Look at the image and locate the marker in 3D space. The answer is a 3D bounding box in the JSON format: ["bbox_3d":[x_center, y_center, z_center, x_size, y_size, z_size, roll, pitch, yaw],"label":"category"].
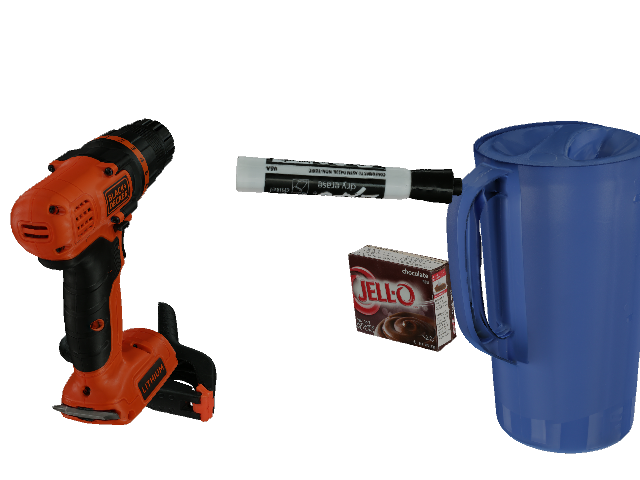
[{"bbox_3d":[0.016,-0.032,0.571,0.121,0.020,0.020,3,0,-2],"label":"marker"}]

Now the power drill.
[{"bbox_3d":[-0.146,0.020,0.755,0.057,0.188,0.184,3,24,19],"label":"power drill"}]

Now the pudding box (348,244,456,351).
[{"bbox_3d":[0.084,0.058,1.109,0.114,0.090,0.039,10,26,40],"label":"pudding box"}]

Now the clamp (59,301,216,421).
[{"bbox_3d":[-0.144,0.108,0.980,0.172,0.039,0.120,26,42,34],"label":"clamp"}]

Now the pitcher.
[{"bbox_3d":[0.178,0.037,0.815,0.149,0.243,0.145,0,19,12],"label":"pitcher"}]
